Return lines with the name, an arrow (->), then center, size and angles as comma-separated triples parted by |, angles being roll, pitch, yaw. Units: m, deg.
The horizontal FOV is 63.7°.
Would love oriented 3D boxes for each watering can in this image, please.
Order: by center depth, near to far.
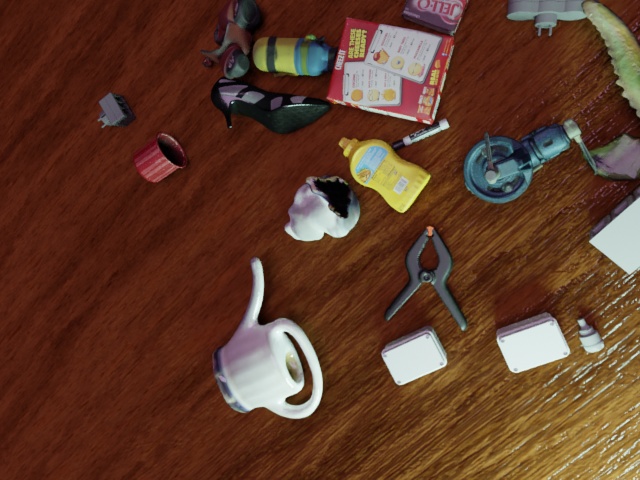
watering can -> -0.133, 0.227, 1.099 | 0.223, 0.104, 0.348 | -27, 87, 16

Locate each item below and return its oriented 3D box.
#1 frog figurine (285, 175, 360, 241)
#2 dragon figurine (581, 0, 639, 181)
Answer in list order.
frog figurine -> 0.003, -0.054, 1.068 | 0.137, 0.125, 0.156 | 35, 138, 1
dragon figurine -> 0.569, -0.213, 0.900 | 0.412, 0.123, 0.239 | 37, 110, 11
